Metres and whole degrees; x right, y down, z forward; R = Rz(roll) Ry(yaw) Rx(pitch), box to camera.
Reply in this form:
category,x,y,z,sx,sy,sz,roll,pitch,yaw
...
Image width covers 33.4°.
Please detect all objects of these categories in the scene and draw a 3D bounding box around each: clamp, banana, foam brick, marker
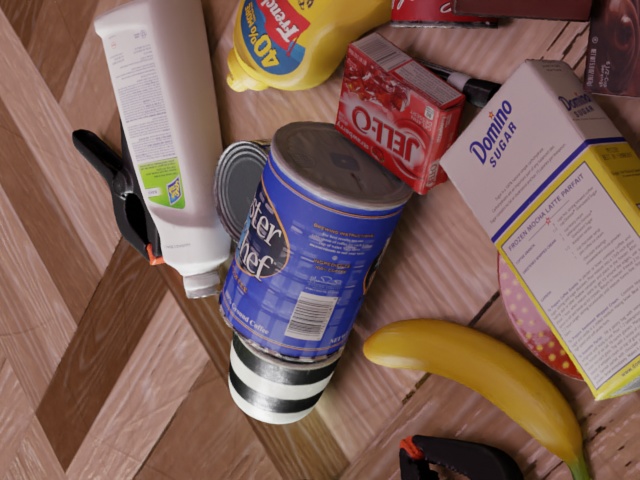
category,x,y,z,sx,sy,sz,roll,pitch,yaw
clamp,-0.168,-0.063,0.978,0.171,0.039,0.120,59,140,16
banana,0.100,0.092,0.711,0.198,0.037,0.070,31,119,40
foam brick,0.110,-0.154,0.579,0.053,0.078,0.051,-87,1,-46
marker,0.076,-0.108,0.712,0.121,0.020,0.020,27,117,42
clamp,0.106,0.205,0.684,0.164,0.036,0.210,-57,38,5

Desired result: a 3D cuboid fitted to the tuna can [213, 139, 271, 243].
category,x,y,z,sx,sy,sz,roll,pitch,yaw
tuna can,-0.046,-0.038,0.851,0.086,0.033,0.086,12,107,46

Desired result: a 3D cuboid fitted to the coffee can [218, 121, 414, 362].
category,x,y,z,sx,sy,sz,roll,pitch,yaw
coffee can,-0.005,0.001,0.760,0.103,0.102,0.140,44,127,33

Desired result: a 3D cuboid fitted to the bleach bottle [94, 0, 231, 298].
category,x,y,z,sx,sy,sz,roll,pitch,yaw
bleach bottle,-0.125,-0.076,0.911,0.103,0.067,0.251,-4,97,50

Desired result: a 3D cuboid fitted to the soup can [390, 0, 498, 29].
category,x,y,z,sx,sy,sz,roll,pitch,yaw
soup can,0.079,-0.182,0.658,0.069,0.068,0.102,14,107,46

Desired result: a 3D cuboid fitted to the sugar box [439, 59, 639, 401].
category,x,y,z,sx,sy,sz,roll,pitch,yaw
sugar box,0.147,-0.008,0.601,0.093,0.048,0.176,-51,56,41

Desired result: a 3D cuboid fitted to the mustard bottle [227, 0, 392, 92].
category,x,y,z,sx,sy,sz,roll,pitch,yaw
mustard bottle,-0.012,-0.164,0.769,0.192,0.058,0.096,-37,70,46

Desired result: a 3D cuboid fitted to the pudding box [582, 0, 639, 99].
category,x,y,z,sx,sy,sz,roll,pitch,yaw
pudding box,0.192,-0.130,0.564,0.090,0.039,0.113,16,109,46

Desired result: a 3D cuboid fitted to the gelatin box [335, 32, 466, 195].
category,x,y,z,sx,sy,sz,roll,pitch,yaw
gelatin box,0.052,-0.084,0.714,0.089,0.030,0.073,42,143,28
